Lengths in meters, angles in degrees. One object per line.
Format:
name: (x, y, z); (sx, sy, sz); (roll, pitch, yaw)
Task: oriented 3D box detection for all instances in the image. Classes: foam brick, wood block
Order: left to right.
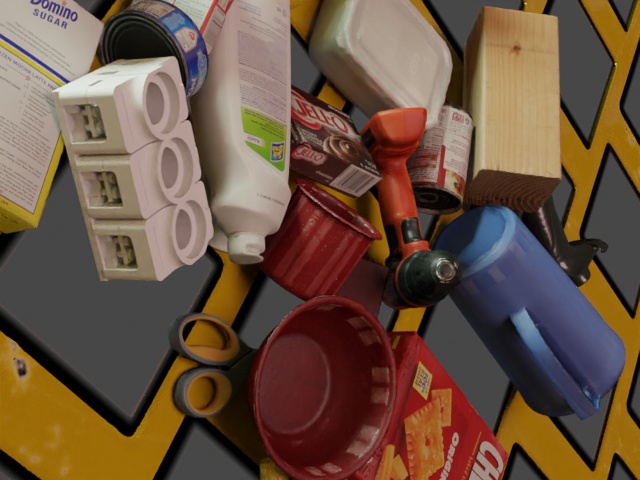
foam brick: (0.027, 0.060, 1.001); (0.051, 0.053, 0.078); (20, 65, -7)
wood block: (0.212, -0.145, 1.189); (0.090, 0.090, 0.206); (7, 66, -5)

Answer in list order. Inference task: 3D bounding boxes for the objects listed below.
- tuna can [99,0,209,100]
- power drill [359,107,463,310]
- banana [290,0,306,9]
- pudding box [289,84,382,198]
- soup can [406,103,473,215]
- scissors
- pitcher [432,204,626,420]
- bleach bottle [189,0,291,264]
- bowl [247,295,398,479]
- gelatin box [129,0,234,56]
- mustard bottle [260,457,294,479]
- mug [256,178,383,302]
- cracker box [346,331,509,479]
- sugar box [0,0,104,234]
tuna can: (-0.131, -0.145, 0.844); (0.033, 0.086, 0.086); (-45, 117, -45)
power drill: (0.084, -0.027, 1.020); (0.057, 0.184, 0.187); (-5, 83, -12)
banana: (-0.024, -0.264, 1.022); (0.197, 0.037, 0.069); (-42, 115, -44)
pudding box: (-0.003, -0.094, 0.987); (0.113, 0.039, 0.090); (24, 34, -46)
soup can: (0.124, -0.087, 1.138); (0.068, 0.069, 0.102); (31, 61, -42)
scissors: (-0.058, 0.122, 0.936); (0.201, 0.016, 0.096); (29, 64, -43)
pitcher: (0.229, 0.082, 1.179); (0.242, 0.149, 0.145); (48, 63, -28)
bleach bottle: (-0.070, -0.105, 0.897); (0.102, 0.068, 0.251); (16, 65, -44)
bowl: (-0.008, 0.128, 0.927); (0.161, 0.055, 0.162); (0, 90, -40)
gelatin box: (-0.107, -0.204, 0.867); (0.089, 0.073, 0.030); (-66, 160, -2)
mustard bottle: (-0.019, 0.279, 0.922); (0.096, 0.058, 0.191); (-23, 101, -48)
mug: (-0.006, 0.001, 0.956); (0.093, 0.117, 0.081); (32, 100, -14)
cracker box: (0.094, 0.218, 1.050); (0.213, 0.072, 0.164); (52, 50, -31)
sugar box: (-0.223, -0.104, 0.764); (0.093, 0.048, 0.176); (36, 55, -42)
